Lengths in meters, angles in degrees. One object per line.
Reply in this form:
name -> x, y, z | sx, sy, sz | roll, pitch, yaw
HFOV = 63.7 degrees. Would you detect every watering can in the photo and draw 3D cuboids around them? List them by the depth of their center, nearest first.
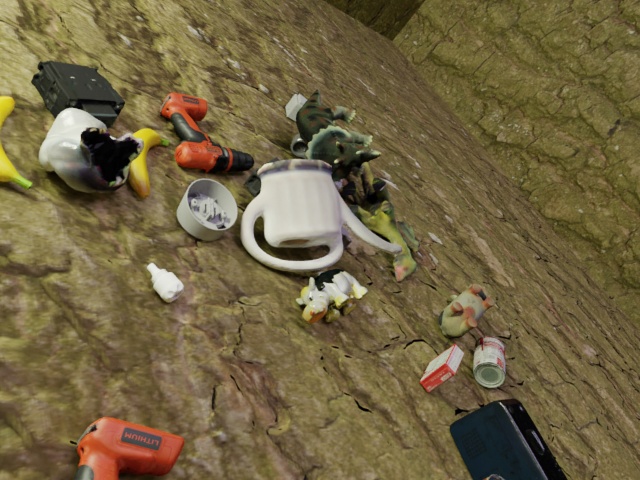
watering can -> 0.003, -0.052, 1.024 | 0.348, 0.103, 0.226 | -3, 78, -28

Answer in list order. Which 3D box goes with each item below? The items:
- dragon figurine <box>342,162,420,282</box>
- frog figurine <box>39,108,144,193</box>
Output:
dragon figurine -> 0.177, -0.060, 1.354 | 0.239, 0.121, 0.420 | 45, 26, -32
frog figurine -> -0.372, -0.139, 0.804 | 0.160, 0.120, 0.139 | 16, 26, 29
